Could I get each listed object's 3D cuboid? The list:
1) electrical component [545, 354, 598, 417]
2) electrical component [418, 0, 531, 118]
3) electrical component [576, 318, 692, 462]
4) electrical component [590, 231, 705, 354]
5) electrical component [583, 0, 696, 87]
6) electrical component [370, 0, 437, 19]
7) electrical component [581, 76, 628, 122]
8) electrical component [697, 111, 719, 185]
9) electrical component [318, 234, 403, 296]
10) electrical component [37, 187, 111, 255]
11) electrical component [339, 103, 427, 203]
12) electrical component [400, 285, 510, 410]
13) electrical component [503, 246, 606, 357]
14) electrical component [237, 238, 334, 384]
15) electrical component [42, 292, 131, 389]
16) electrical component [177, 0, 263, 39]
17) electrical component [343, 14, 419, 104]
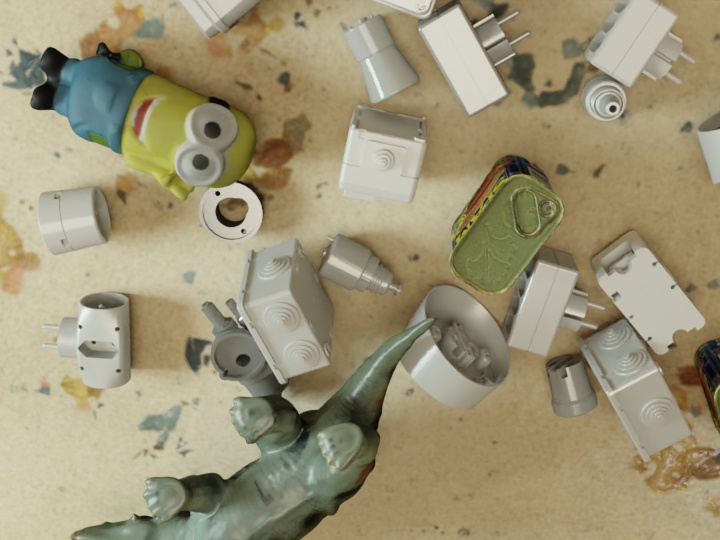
[{"bbox_3d":[0.188,0.103,0.963,0.040,0.040,0.046,-15,103,8],"label":"electrical component"},{"bbox_3d":[0.099,-0.180,0.862,0.076,0.047,0.083,-29,106,12],"label":"electrical component"},{"bbox_3d":[0.237,0.101,0.927,0.048,0.099,0.099,-29,117,8],"label":"electrical component"},{"bbox_3d":[0.244,0.017,0.920,0.050,0.055,0.089,-38,104,15],"label":"electrical component"},{"bbox_3d":[0.230,-0.177,0.857,0.077,0.047,0.065,30,108,-8],"label":"electrical component"},{"bbox_3d":[0.021,-0.265,0.831,0.109,0.056,0.108,19,109,-4],"label":"electrical component"},{"bbox_3d":[0.198,-0.135,0.865,0.035,0.061,0.035,1,110,3],"label":"electrical component"},{"bbox_3d":[0.320,-0.106,0.853,0.099,0.099,0.064,-25,100,11],"label":"electrical component"},{"bbox_3d":[0.000,0.000,0.934,0.078,0.040,0.040,27,109,-7],"label":"electrical component"},{"bbox_3d":[-0.244,-0.044,0.924,0.047,0.055,0.055,-10,109,3],"label":"electrical component"},{"bbox_3d":[0.018,-0.090,0.872,0.062,0.096,0.061,12,112,-1],"label":"electrical component"},{"bbox_3d":[0.081,0.069,0.927,0.099,0.099,0.064,36,113,-9],"label":"electrical component"},{"bbox_3d":[0.174,0.031,0.933,0.076,0.047,0.083,16,110,-3],"label":"electrical component"},{"bbox_3d":[-0.060,0.033,0.914,0.048,0.099,0.099,-19,121,13],"label":"electrical component"},{"bbox_3d":[-0.247,0.062,0.967,0.079,0.043,0.077,4,110,2],"label":"electrical component"},{"bbox_3d":[-0.125,-0.242,0.835,0.057,0.078,0.113,-36,104,11],"label":"electrical component"},{"bbox_3d":[0.015,-0.173,0.873,0.044,0.044,0.065,-26,102,11],"label":"electrical component"}]
